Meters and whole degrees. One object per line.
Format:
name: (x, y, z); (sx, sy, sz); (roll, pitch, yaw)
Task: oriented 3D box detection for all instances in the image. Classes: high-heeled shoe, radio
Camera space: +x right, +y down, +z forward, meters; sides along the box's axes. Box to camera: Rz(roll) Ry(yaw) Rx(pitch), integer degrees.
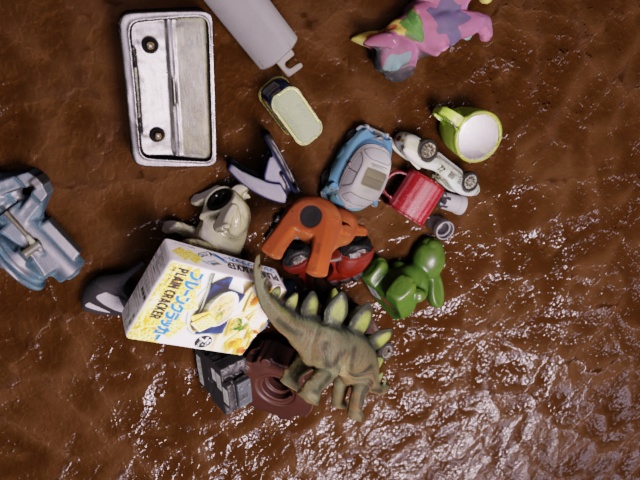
high-heeled shoe: (-0.295, 0.133, 0.964); (0.145, 0.086, 0.248); (-39, 120, 11)
radio: (-0.227, -0.227, 0.810); (0.131, 0.073, 0.229); (-5, 116, -17)

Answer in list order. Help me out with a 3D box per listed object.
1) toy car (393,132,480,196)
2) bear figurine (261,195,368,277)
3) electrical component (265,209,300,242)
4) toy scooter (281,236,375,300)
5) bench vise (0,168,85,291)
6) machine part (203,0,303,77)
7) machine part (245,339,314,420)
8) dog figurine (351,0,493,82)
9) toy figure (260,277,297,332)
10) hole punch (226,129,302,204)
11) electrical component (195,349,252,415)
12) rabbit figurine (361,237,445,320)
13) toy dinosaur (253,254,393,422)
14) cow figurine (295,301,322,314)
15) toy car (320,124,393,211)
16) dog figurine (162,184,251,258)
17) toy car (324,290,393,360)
toy car: (0.220, -0.139, 1.005); (0.201, 0.074, 0.056); (30, 99, -28)
bear figurine: (0.000, -0.006, 0.911); (0.120, 0.195, 0.132); (23, 87, 16)
electrical component: (-0.057, -0.028, 0.995); (0.063, 0.021, 0.094); (28, 103, -27)
toy scooter: (0.016, 0.057, 1.031); (0.184, 0.075, 0.135); (-9, 122, -16)
bench vise: (-0.493, 0.007, 0.808); (0.240, 0.129, 0.223); (-38, 122, -6)
machine part: (-0.113, -0.340, 0.792); (0.079, 0.079, 0.243); (-41, 122, 3)
machine part: (-0.081, 0.281, 1.068); (0.180, 0.056, 0.179); (9, 124, 14)
dog figurine: (0.160, -0.360, 0.861); (0.219, 0.109, 0.191); (-14, 119, -9)
toy figure: (-0.105, 0.135, 1.040); (0.154, 0.058, 0.064); (-36, 159, -1)
hole punch: (-0.093, -0.109, 0.885); (0.092, 0.142, 0.115); (-33, 107, -3)
electrical component: (-0.181, 0.261, 1.026); (0.058, 0.134, 0.114); (-24, 126, -34)
rabbit figurine: (0.197, 0.078, 1.083); (0.170, 0.121, 0.158); (-43, 125, -13)
toy dinosaur: (0.014, 0.186, 0.947); (0.470, 0.105, 0.198); (39, 74, -44)
cow figurine: (-0.015, 0.203, 1.078); (0.068, 0.098, 0.167); (-13, 120, -19)
toy car: (0.078, -0.116, 0.953); (0.109, 0.103, 0.161); (20, 109, -27)
dog figurine: (-0.156, 0.011, 0.949); (0.172, 0.121, 0.190); (-34, 135, 3)
toy car: (0.084, 0.172, 1.100); (0.053, 0.089, 0.202); (-49, 122, -13)
